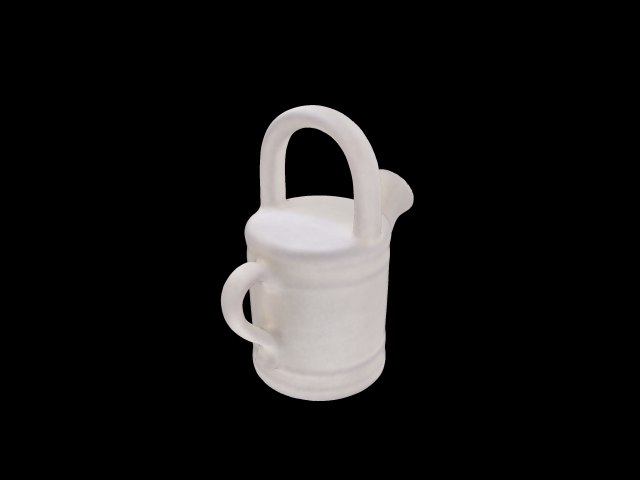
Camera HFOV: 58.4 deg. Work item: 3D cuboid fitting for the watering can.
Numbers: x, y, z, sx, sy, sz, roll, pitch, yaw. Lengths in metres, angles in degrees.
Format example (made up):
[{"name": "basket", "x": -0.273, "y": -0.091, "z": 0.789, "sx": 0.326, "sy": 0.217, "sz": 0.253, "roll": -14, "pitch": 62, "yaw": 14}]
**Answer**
[{"name": "watering can", "x": 0.002, "y": 0.001, "z": 0.401, "sx": 0.100, "sy": 0.194, "sz": 0.173, "roll": 9, "pitch": 28, "yaw": 17}]
